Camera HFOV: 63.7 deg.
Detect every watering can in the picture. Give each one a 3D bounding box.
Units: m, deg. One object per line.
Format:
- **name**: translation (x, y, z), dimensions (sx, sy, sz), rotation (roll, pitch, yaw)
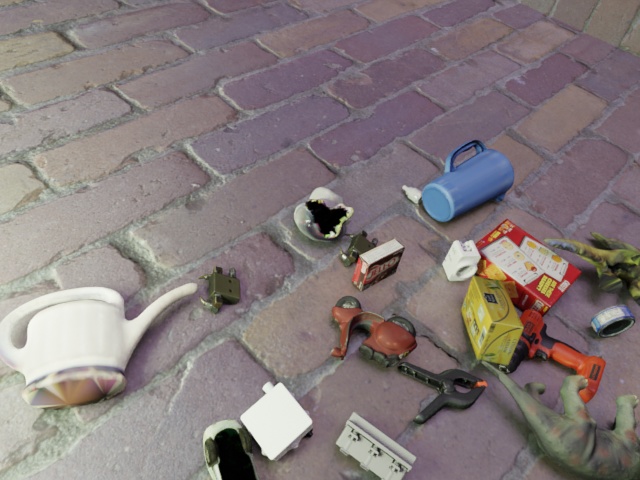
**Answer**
- **watering can**: translation (-0.381, 0.172, 0.910), dimensions (0.348, 0.101, 0.229), rotation (-6, 50, -18)

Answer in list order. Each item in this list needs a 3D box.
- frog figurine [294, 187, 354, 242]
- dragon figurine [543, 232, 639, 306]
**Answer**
- **frog figurine**: translation (0.004, -0.062, 1.240), dimensions (0.137, 0.121, 0.161), rotation (-9, 13, -9)
- **dragon figurine**: translation (0.732, 0.045, 1.275), dimensions (0.411, 0.120, 0.246), rotation (26, 21, 5)
